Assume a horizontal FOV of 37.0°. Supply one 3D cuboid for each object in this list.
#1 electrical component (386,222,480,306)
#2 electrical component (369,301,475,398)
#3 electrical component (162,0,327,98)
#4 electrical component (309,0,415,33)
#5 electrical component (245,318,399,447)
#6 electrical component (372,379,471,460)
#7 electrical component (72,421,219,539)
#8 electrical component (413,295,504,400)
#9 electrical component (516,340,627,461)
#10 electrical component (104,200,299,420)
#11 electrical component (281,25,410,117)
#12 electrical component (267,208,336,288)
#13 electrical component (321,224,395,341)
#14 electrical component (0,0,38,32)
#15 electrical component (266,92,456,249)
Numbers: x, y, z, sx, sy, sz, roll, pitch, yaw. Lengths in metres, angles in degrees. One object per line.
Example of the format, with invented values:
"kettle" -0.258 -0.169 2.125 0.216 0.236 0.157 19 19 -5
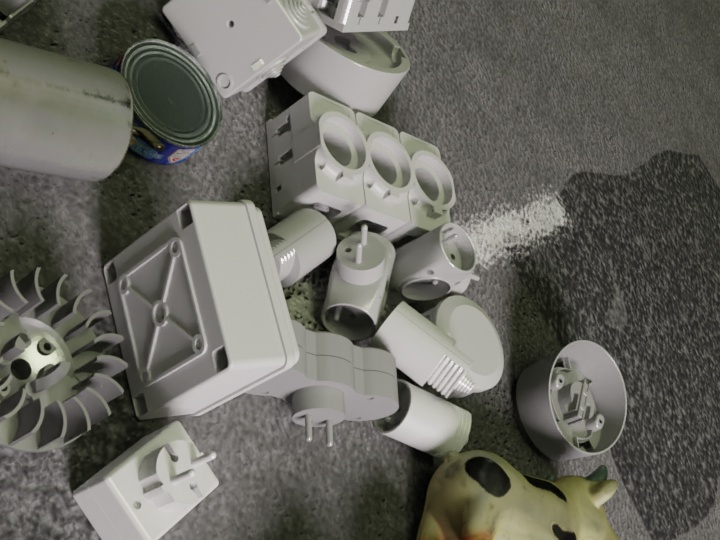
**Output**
"electrical component" 0.065 0.001 0.882 0.079 0.077 0.044 20 55 -40
"electrical component" 0.052 0.065 0.812 0.081 0.043 0.043 37 39 8
"electrical component" -0.089 -0.190 0.815 0.099 0.100 0.048 55 26 -7
"electrical component" -0.034 -0.251 0.876 0.150 0.061 0.089 33 29 28
"electrical component" -0.029 0.086 0.750 0.138 0.052 0.073 22 53 -38
"electrical component" 0.053 0.118 0.827 0.081 0.043 0.043 29 49 -34
"electrical component" -0.112 0.121 0.620 0.047 0.077 0.066 58 39 -4
"electrical component" 0.075 0.065 0.876 0.080 0.051 0.080 25 51 -36
"electrical component" 0.188 0.118 0.955 0.099 0.064 0.099 25 51 -36
"electrical component" -0.101 0.026 0.665 0.056 0.109 0.108 -1 68 -45
"electrical component" -0.020 -0.170 0.896 0.108 0.060 0.108 23 31 -15
"electrical component" -0.057 -0.011 0.785 0.043 0.043 0.081 57 39 -5
"electrical component" 0.000 0.000 0.819 0.043 0.079 0.077 10 49 6
"electrical component" -0.253 -0.218 0.682 0.121 0.063 0.078 47 41 -17
"electrical component" 0.004 -0.074 0.873 0.150 0.062 0.089 17 56 -40
